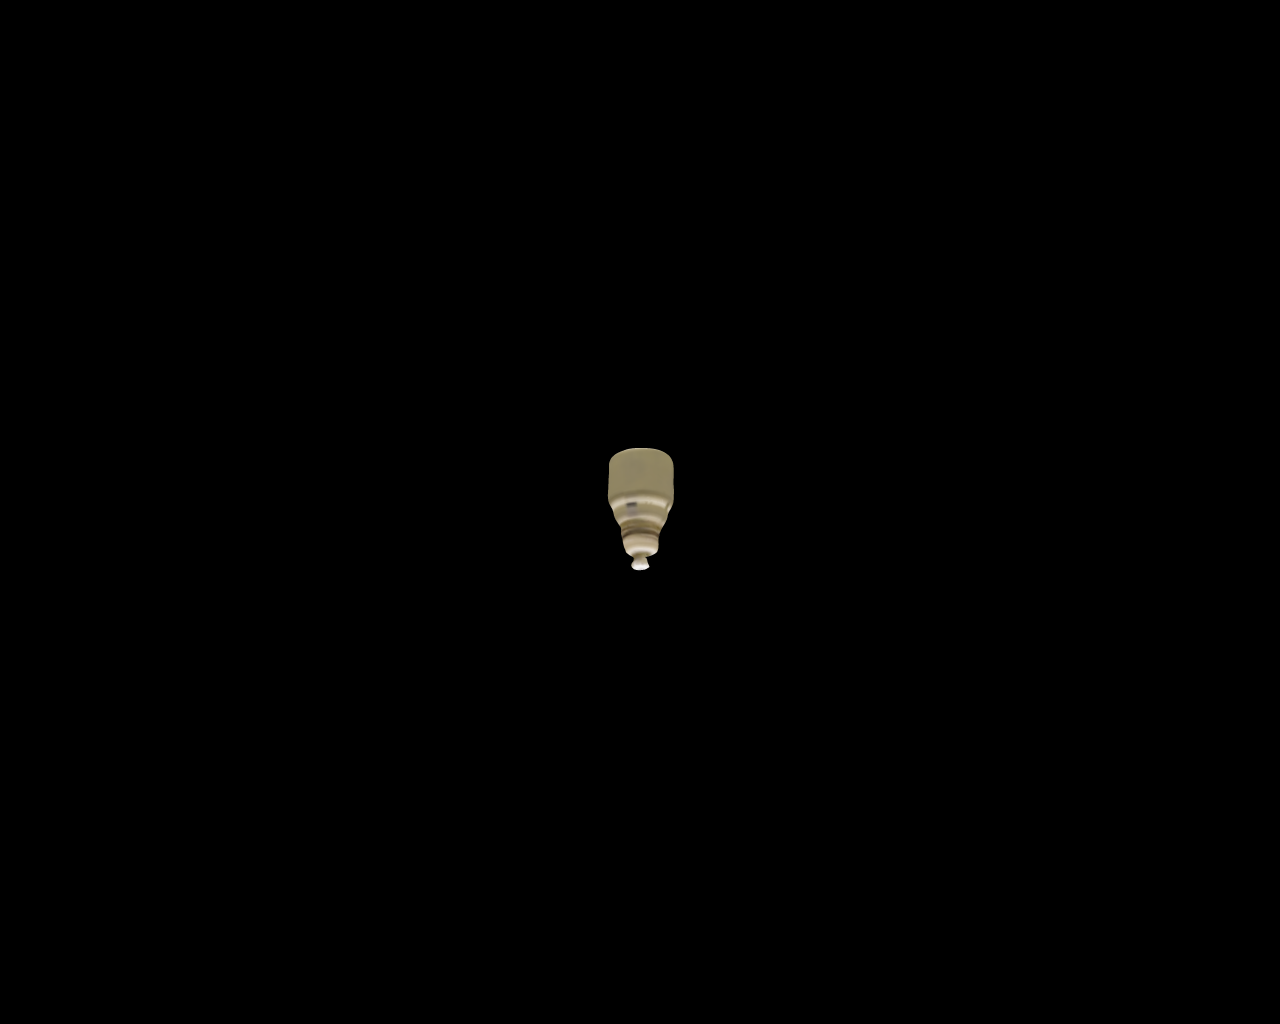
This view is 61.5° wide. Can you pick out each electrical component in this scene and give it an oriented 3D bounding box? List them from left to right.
[{"bbox_3d":[0.001,-0.003,0.650,0.040,0.078,0.040,0,-19,0],"label":"electrical component"}]
